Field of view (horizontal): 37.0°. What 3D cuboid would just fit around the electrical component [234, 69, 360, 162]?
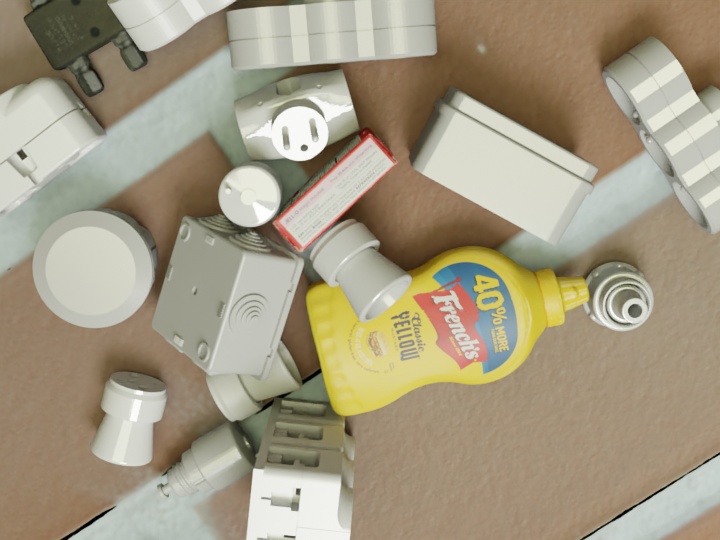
[{"bbox_3d":[-0.041,-0.097,0.715,0.077,0.079,0.043,-16,117,2],"label":"electrical component"}]

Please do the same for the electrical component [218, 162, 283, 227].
[{"bbox_3d":[-0.071,-0.053,0.722,0.040,0.078,0.040,0,100,0],"label":"electrical component"}]

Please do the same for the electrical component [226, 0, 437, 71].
[{"bbox_3d":[-0.020,-0.175,0.714,0.138,0.052,0.073,-5,100,0],"label":"electrical component"}]

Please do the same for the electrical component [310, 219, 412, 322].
[{"bbox_3d":[0.000,0.000,0.706,0.045,0.045,0.055,-44,74,6],"label":"electrical component"}]

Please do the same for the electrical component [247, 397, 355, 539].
[{"bbox_3d":[-0.037,0.152,0.722,0.062,0.150,0.089,6,100,-1],"label":"electrical component"}]

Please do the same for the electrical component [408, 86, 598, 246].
[{"bbox_3d":[0.095,-0.072,0.722,0.113,0.078,0.057,28,101,-5],"label":"electrical component"}]

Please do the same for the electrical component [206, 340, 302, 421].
[{"bbox_3d":[-0.075,0.077,0.762,0.055,0.045,0.045,-29,99,4],"label":"electrical component"}]

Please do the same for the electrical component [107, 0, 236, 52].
[{"bbox_3d":[-0.106,-0.209,0.697,0.138,0.052,0.073,-31,118,5],"label":"electrical component"}]

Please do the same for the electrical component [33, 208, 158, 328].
[{"bbox_3d":[-0.180,-0.004,0.743,0.080,0.051,0.080,0,100,-1],"label":"electrical component"}]

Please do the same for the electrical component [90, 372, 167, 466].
[{"bbox_3d":[-0.164,0.105,0.766,0.045,0.045,0.055,15,99,-3],"label":"electrical component"}]

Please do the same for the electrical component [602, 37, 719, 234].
[{"bbox_3d":[0.233,-0.100,0.731,0.074,0.052,0.138,-35,99,5],"label":"electrical component"}]

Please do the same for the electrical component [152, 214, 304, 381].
[{"bbox_3d":[-0.092,0.017,0.724,0.048,0.100,0.099,10,102,-41],"label":"electrical component"}]

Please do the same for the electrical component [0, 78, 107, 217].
[{"bbox_3d":[-0.229,-0.085,0.727,0.095,0.053,0.059,-36,99,5],"label":"electrical component"}]

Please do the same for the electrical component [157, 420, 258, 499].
[{"bbox_3d":[-0.110,0.141,0.775,0.078,0.040,0.040,-31,99,5],"label":"electrical component"}]

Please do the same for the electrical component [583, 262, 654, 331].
[{"bbox_3d":[0.183,0.022,0.747,0.048,0.062,0.048,0,100,-1],"label":"electrical component"}]
